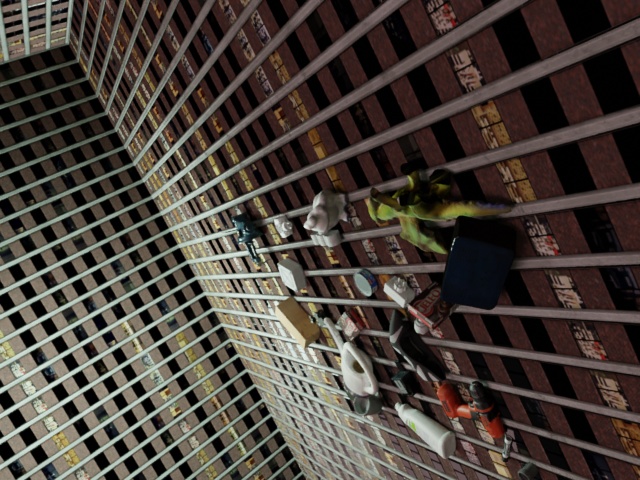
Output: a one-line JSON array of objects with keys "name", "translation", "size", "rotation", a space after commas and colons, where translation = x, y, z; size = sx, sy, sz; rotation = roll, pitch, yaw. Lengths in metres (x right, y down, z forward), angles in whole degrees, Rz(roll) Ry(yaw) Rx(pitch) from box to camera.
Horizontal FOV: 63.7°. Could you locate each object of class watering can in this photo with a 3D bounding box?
[{"name": "watering can", "translation": [0.121, 0.469, 1.994], "size": [0.354, 0.105, 0.219], "rotation": [48, 152, 42]}]

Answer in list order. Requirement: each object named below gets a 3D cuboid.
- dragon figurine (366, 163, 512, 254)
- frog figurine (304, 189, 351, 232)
[{"name": "dragon figurine", "translation": [0.267, -0.053, 1.252], "size": [0.413, 0.124, 0.237], "rotation": [22, 154, 36]}, {"name": "frog figurine", "translation": [0.005, -0.079, 1.568], "size": [0.124, 0.161, 0.134], "rotation": [47, 150, 25]}]
